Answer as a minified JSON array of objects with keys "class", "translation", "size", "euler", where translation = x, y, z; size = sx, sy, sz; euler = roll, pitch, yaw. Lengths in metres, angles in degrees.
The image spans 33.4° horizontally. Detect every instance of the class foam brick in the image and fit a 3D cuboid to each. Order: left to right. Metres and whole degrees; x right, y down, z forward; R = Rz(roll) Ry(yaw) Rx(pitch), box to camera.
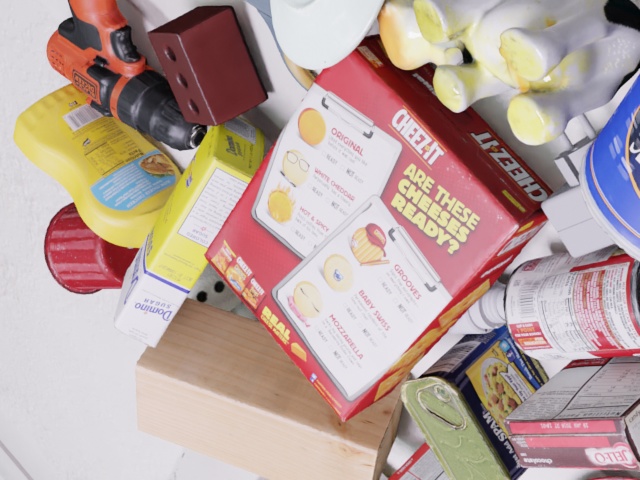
[{"class":"foam brick","translation":[-0.084,-0.131,0.803],"size":[0.053,0.051,0.078],"euler":[16,135,53]}]

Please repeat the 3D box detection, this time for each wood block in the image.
[{"class":"wood block","translation":[-0.041,0.135,0.886],"size":[0.206,0.090,0.091],"euler":[18,133,12]}]

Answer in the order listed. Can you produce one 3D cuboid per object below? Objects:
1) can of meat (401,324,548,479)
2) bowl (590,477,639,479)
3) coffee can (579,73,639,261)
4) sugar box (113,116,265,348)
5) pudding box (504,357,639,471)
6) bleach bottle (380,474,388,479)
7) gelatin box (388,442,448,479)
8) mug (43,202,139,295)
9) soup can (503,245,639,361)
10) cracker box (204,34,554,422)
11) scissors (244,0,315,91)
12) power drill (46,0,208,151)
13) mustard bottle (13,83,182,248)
[{"class":"can of meat","translation":[0.119,0.119,0.756],"size":[0.058,0.083,0.102],"euler":[-23,100,54]},{"class":"bowl","translation":[0.218,0.249,0.744],"size":[0.162,0.055,0.162],"euler":[16,119,29]},{"class":"coffee can","translation":[0.201,-0.061,0.510],"size":[0.103,0.102,0.140],"euler":[42,142,16]},{"class":"sugar box","translation":[-0.105,-0.009,0.842],"size":[0.048,0.093,0.176],"euler":[29,116,-16]},{"class":"pudding box","translation":[0.180,0.097,0.647],"size":[0.090,0.113,0.039],"euler":[-12,106,51]},{"class":"bleach bottle","translation":[-0.009,0.200,0.977],"size":[0.251,0.068,0.103],"euler":[44,149,17]},{"class":"gelatin box","translation":[0.098,0.215,0.863],"size":[0.089,0.073,0.030],"euler":[33,140,25]},{"class":"mug","translation":[-0.196,0.013,1.028],"size":[0.082,0.093,0.117],"euler":[-2,146,43]},{"class":"soup can","translation":[0.171,0.039,0.650],"size":[0.102,0.068,0.068],"euler":[-12,108,52]},{"class":"cracker box","translation":[0.034,-0.006,0.721],"size":[0.164,0.071,0.214],"euler":[49,129,16]},{"class":"scissors","translation":[-0.044,-0.163,0.774],"size":[0.202,0.016,0.096],"euler":[27,138,37]},{"class":"power drill","translation":[-0.160,-0.176,0.854],"size":[0.185,0.057,0.188],"euler":[33,140,27]},{"class":"mustard bottle","translation":[-0.175,-0.051,0.938],"size":[0.192,0.096,0.058],"euler":[47,142,10]}]
